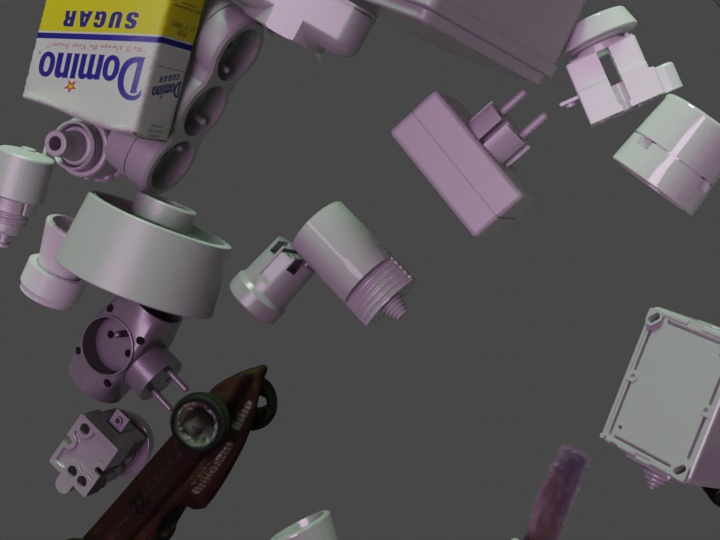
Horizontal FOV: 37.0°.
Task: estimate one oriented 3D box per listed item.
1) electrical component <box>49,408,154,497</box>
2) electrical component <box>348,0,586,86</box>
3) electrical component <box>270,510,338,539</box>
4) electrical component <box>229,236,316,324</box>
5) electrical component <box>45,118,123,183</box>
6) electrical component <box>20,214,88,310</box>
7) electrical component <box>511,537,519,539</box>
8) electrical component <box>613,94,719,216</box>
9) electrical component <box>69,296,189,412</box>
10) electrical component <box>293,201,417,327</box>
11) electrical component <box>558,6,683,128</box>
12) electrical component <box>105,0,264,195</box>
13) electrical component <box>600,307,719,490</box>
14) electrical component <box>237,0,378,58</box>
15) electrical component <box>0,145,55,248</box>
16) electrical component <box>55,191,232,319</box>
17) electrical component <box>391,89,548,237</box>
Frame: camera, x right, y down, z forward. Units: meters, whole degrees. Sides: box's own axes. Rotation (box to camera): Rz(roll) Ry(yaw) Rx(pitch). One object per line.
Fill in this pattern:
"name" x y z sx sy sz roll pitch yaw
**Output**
"electrical component" -0.176 0.123 0.747 0.048 0.055 0.066 41 105 15
"electrical component" 0.050 -0.157 0.602 0.109 0.109 0.056 35 103 47
"electrical component" -0.025 0.195 0.699 0.044 0.044 0.065 -28 86 20
"electrical component" -0.056 0.006 0.706 0.046 0.040 0.040 -47 76 10
"electrical component" -0.191 -0.085 0.742 0.048 0.062 0.048 1 92 21
"electrical component" -0.211 -0.005 0.762 0.045 0.045 0.055 32 103 17
"electrical component" 0.105 0.213 0.640 0.077 0.065 0.047 42 108 -15
"electrical component" 0.178 -0.065 0.602 0.055 0.055 0.047 40 101 16
"electrical component" -0.150 0.063 0.741 0.079 0.044 0.077 44 106 15
"electrical component" 0.000 0.000 0.680 0.081 0.043 0.043 46 107 14
"electrical component" 0.143 -0.117 0.618 0.066 0.048 0.055 -23 88 14
"electrical component" -0.130 -0.127 0.722 0.074 0.052 0.138 38 105 16
"electrical component" 0.184 0.077 0.594 0.062 0.061 0.096 27 98 50
"electrical component" -0.034 -0.174 0.669 0.095 0.053 0.059 28 103 -5
"electrical component" -0.249 -0.054 0.778 0.040 0.040 0.078 22 100 19
"electrical component" -0.136 -0.017 0.702 0.108 0.108 0.060 24 95 19
"electrical component" 0.077 -0.075 0.645 0.076 0.047 0.083 -41 77 18
